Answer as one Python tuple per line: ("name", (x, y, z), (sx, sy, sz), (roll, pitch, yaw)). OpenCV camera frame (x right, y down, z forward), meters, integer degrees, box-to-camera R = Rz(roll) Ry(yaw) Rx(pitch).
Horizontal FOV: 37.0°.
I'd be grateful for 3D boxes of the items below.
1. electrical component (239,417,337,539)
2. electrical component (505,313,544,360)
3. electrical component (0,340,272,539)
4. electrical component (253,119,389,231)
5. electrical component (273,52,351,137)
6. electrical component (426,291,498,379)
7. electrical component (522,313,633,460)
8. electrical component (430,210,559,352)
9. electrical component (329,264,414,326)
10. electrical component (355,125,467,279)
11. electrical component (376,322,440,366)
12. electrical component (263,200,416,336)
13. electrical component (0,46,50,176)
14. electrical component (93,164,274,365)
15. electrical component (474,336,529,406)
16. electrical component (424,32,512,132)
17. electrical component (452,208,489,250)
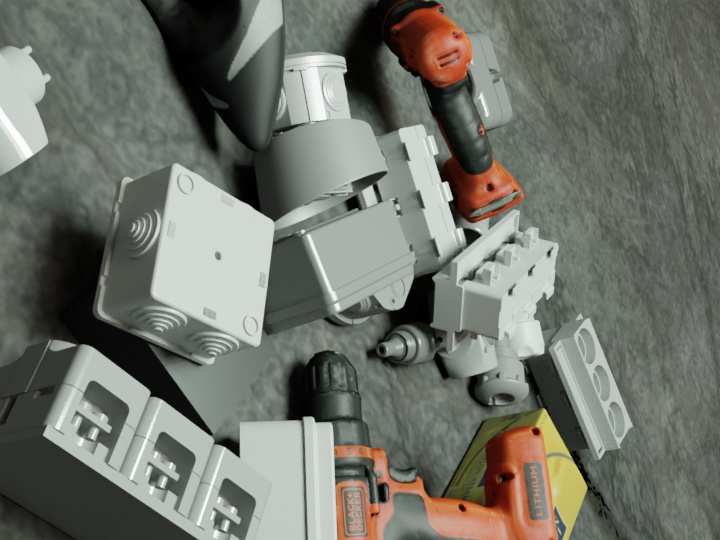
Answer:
("electrical component", (-0.047, 0.153, 0.677), (0.057, 0.078, 0.113), (-1, 76, -7))
("electrical component", (0.148, 0.053, 1.015), (0.043, 0.043, 0.062), (3, 74, -52))
("electrical component", (-0.131, 0.106, 0.588), (0.150, 0.089, 0.061), (45, 45, -34))
("electrical component", (-0.029, -0.068, 0.783), (0.099, 0.099, 0.064), (0, 71, -53))
("electrical component", (-0.047, -0.129, 0.796), (0.080, 0.080, 0.051), (-12, 92, -54))
("electrical component", (0.083, 0.054, 0.920), (0.079, 0.044, 0.077), (-18, 92, -69))
("electrical component", (0.212, 0.116, 1.059), (0.079, 0.063, 0.121), (-38, 108, -52))
("electrical component", (0.114, 0.010, 0.880), (0.121, 0.063, 0.078), (-36, 134, -51))
("electrical component", (0.000, 0.000, 0.833), (0.080, 0.051, 0.080), (24, 59, -47))
("electrical component", (0.038, -0.054, 0.893), (0.079, 0.063, 0.121), (-21, 94, -54))
("electrical component", (0.036, 0.061, 0.871), (0.061, 0.035, 0.035), (-6, 82, -51))
("electrical component", (-0.036, 0.001, 0.737), (0.109, 0.109, 0.056), (-26, 96, -53))
("electrical component", (-0.205, -0.101, 0.606), (0.077, 0.043, 0.079), (59, 39, -19))
("electrical component", (-0.097, -0.003, 0.618), (0.100, 0.048, 0.099), (31, 54, -43))
("electrical component", (0.127, 0.089, 0.974), (0.048, 0.048, 0.062), (36, 43, -40))
("electrical component", (0.100, -0.176, 1.027), (0.059, 0.054, 0.095), (-21, 95, -54))
("electrical component", (0.101, -0.041, 0.992), (0.040, 0.040, 0.046), (48, 38, -31))
